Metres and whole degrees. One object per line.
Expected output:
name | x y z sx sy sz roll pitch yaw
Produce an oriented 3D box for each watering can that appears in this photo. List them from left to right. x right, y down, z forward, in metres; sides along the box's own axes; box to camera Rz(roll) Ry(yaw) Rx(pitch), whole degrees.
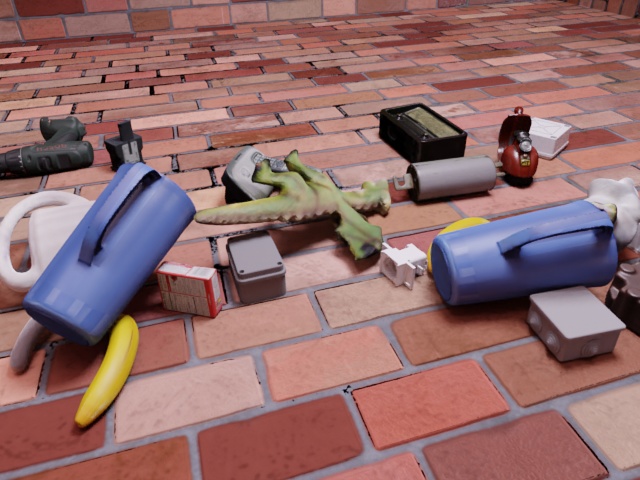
watering can | -0.388 0.035 0.817 0.225 0.101 0.355 -12 49 -21

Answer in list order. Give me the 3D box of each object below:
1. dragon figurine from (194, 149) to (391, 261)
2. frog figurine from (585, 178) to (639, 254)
dragon figurine | 0.003 -0.045 0.895 0.244 0.119 0.416 28 34 20
frog figurine | 0.479 -0.039 0.877 0.161 0.123 0.135 -21 -11 -38
